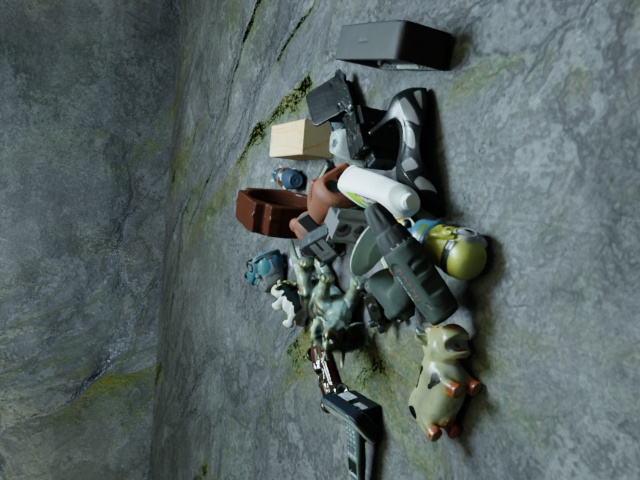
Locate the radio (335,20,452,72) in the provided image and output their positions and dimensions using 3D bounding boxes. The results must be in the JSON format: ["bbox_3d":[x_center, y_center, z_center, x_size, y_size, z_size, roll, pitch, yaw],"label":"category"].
[{"bbox_3d":[0.140,-0.375,1.052,0.230,0.131,0.073,34,117,57],"label":"radio"}]

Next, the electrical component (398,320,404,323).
[{"bbox_3d":[0.149,0.119,1.081,0.063,0.021,0.094,98,156,-43],"label":"electrical component"}]

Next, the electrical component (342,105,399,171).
[{"bbox_3d":[0.116,-0.204,1.097,0.058,0.115,0.134,130,135,-54],"label":"electrical component"}]

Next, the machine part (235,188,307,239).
[{"bbox_3d":[-0.106,-0.070,1.398,0.202,0.201,0.087,34,119,57],"label":"machine part"}]

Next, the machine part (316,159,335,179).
[{"bbox_3d":[0.026,-0.134,1.336,0.084,0.039,0.139,-58,37,29],"label":"machine part"}]

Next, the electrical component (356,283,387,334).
[{"bbox_3d":[0.109,0.138,1.115,0.045,0.078,0.102,-18,97,19],"label":"electrical component"}]

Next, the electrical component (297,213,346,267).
[{"bbox_3d":[-0.002,-0.004,1.182,0.075,0.119,0.048,-27,33,19],"label":"electrical component"}]

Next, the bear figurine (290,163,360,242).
[{"bbox_3d":[0.017,-0.064,1.243,0.120,0.132,0.195,51,144,21],"label":"bear figurine"}]

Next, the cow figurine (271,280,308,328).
[{"bbox_3d":[-0.083,0.156,1.469,0.168,0.068,0.098,51,124,47],"label":"cow figurine"}]

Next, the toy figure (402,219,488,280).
[{"bbox_3d":[0.213,0.012,0.935,0.180,0.082,0.089,17,115,56],"label":"toy figure"}]

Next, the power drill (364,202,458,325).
[{"bbox_3d":[0.142,0.056,0.961,0.232,0.086,0.207,53,157,14],"label":"power drill"}]

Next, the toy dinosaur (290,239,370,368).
[{"bbox_3d":[0.006,0.142,1.269,0.405,0.131,0.192,-136,52,-63],"label":"toy dinosaur"}]

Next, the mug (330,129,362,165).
[{"bbox_3d":[0.078,-0.219,1.174,0.081,0.107,0.109,21,108,59],"label":"mug"}]

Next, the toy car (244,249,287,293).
[{"bbox_3d":[-0.158,0.104,1.584,0.103,0.109,0.161,59,149,19],"label":"toy car"}]

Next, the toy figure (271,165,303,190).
[{"bbox_3d":[-0.096,-0.176,1.540,0.057,0.064,0.155,61,166,-22],"label":"toy figure"}]

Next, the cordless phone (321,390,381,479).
[{"bbox_3d":[0.065,0.430,1.160,0.147,0.089,0.184,7,98,61],"label":"cordless phone"}]

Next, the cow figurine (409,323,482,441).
[{"bbox_3d":[0.207,0.230,0.923,0.127,0.085,0.194,40,122,49],"label":"cow figurine"}]

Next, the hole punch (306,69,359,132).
[{"bbox_3d":[0.042,-0.319,1.294,0.116,0.092,0.142,-27,56,24],"label":"hole punch"}]

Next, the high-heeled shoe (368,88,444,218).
[{"bbox_3d":[0.202,-0.171,1.021,0.249,0.145,0.086,56,178,12],"label":"high-heeled shoe"}]

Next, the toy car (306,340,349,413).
[{"bbox_3d":[0.011,0.318,1.301,0.089,0.053,0.202,-61,39,44],"label":"toy car"}]
